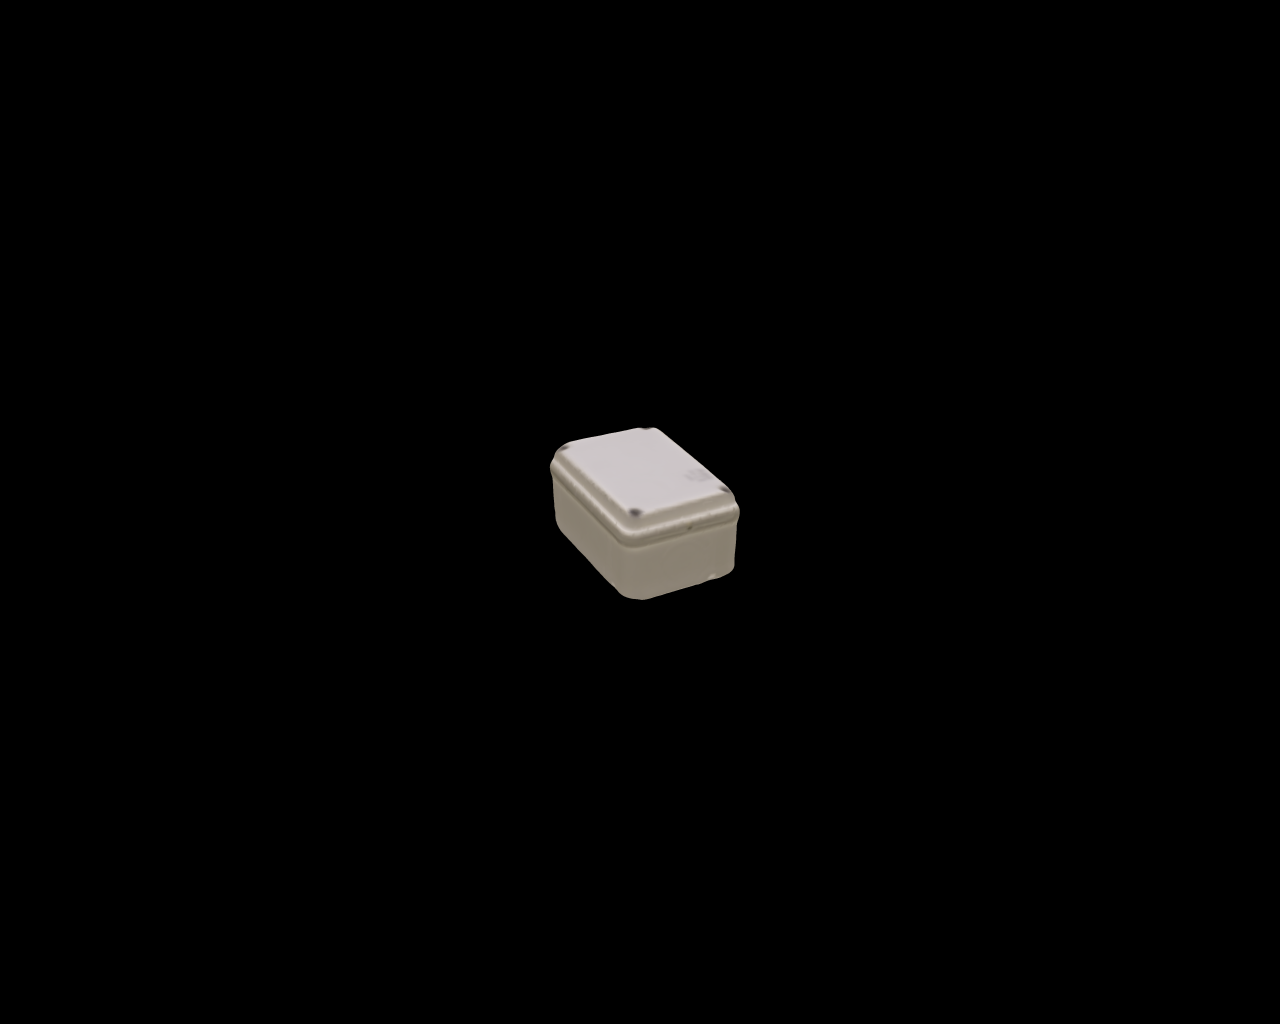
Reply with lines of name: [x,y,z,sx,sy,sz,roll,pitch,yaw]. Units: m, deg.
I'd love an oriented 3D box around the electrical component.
electrical component: [0.001,-0.003,0.650,0.078,0.057,0.113,-14,32,-24]
